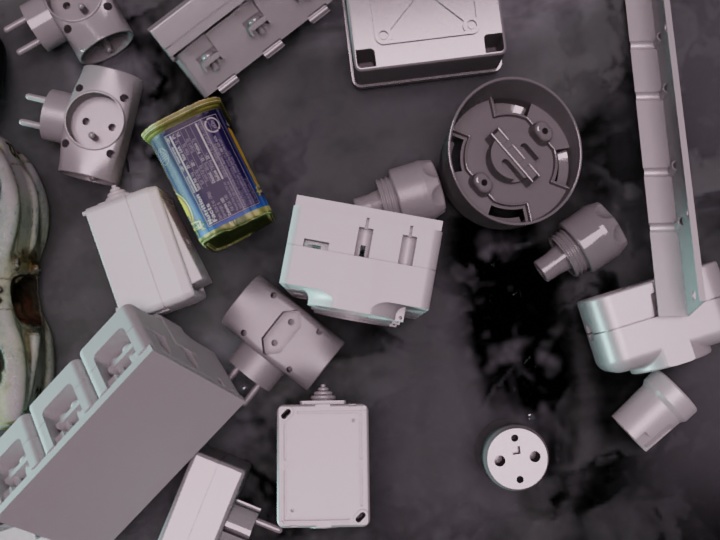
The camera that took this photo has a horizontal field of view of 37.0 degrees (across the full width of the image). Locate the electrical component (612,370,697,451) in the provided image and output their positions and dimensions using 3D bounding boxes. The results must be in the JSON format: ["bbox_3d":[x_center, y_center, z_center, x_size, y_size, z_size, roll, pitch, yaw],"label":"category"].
[{"bbox_3d":[0.205,0.099,0.753,0.046,0.040,0.040,-43,87,2],"label":"electrical component"}]

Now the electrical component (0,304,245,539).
[{"bbox_3d":[-0.166,0.105,0.713,0.150,0.089,0.061,-46,44,6],"label":"electrical component"}]

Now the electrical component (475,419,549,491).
[{"bbox_3d":[0.105,0.127,0.742,0.045,0.055,0.045,0,86,0],"label":"electrical component"}]

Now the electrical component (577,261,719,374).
[{"bbox_3d":[0.208,0.036,0.749,0.095,0.053,0.059,-17,87,-1],"label":"electrical component"}]

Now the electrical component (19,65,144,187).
[{"bbox_3d":[-0.201,-0.106,0.762,0.079,0.044,0.077,13,86,0],"label":"electrical component"}]

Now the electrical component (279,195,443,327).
[{"bbox_3d":[0.000,0.000,0.703,0.089,0.150,0.061,10,85,1],"label":"electrical component"}]

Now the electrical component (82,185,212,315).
[{"bbox_3d":[-0.147,-0.017,0.748,0.061,0.061,0.096,-20,87,-1],"label":"electrical component"}]

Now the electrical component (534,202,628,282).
[{"bbox_3d":[0.153,-0.016,0.758,0.062,0.043,0.043,-34,87,-1],"label":"electrical component"}]

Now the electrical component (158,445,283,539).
[{"bbox_3d":[-0.092,0.175,0.743,0.076,0.047,0.083,22,87,1],"label":"electrical component"}]

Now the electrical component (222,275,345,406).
[{"bbox_3d":[-0.065,0.058,0.752,0.077,0.043,0.079,38,87,2],"label":"electrical component"}]

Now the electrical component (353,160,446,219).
[{"bbox_3d":[0.027,-0.051,0.760,0.062,0.043,0.043,-17,87,0],"label":"electrical component"}]

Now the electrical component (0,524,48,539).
[{"bbox_3d":[-0.235,0.203,0.744,0.081,0.042,0.063,-18,90,-1],"label":"electrical component"}]

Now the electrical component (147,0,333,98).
[{"bbox_3d":[-0.081,-0.180,0.756,0.121,0.079,0.063,-38,109,-2],"label":"electrical component"}]

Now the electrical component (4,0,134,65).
[{"bbox_3d":[-0.215,-0.182,0.767,0.079,0.044,0.077,-30,87,-2],"label":"electrical component"}]

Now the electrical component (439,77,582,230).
[{"bbox_3d":[0.104,-0.078,0.748,0.099,0.064,0.099,1,81,-8],"label":"electrical component"}]

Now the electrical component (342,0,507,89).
[{"bbox_3d":[0.042,-0.191,0.762,0.109,0.056,0.108,-7,86,0],"label":"electrical component"}]

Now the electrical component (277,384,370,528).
[{"bbox_3d":[-0.025,0.128,0.743,0.062,0.061,0.096,-1,80,-1],"label":"electrical component"}]
